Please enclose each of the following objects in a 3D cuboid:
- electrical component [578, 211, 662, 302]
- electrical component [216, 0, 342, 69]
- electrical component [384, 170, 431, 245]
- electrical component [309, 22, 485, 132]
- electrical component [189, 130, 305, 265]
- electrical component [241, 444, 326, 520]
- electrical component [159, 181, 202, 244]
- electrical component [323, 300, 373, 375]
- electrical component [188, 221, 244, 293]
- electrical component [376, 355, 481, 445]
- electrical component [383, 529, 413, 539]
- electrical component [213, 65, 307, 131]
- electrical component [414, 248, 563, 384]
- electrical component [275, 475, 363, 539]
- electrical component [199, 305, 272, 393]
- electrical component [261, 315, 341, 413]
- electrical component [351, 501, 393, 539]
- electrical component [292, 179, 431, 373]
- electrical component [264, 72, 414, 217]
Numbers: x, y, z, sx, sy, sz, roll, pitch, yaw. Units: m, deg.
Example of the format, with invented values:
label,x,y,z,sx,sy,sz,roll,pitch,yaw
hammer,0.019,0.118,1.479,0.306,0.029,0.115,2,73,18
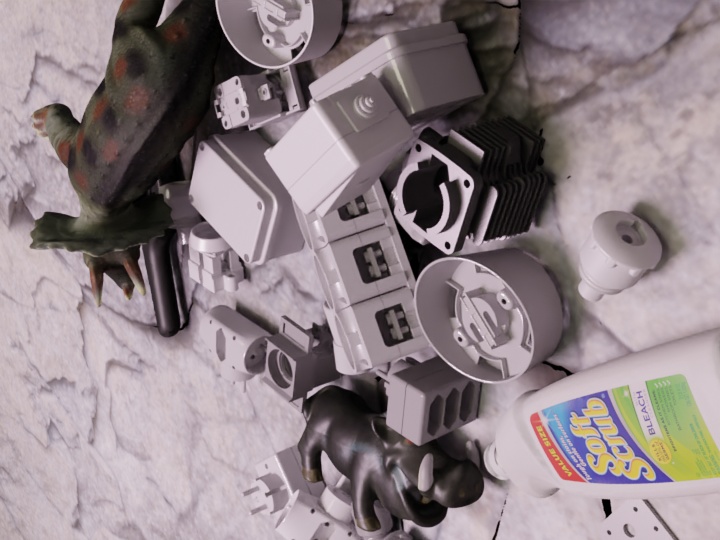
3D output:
label,x,y,z,sx,sy,sz,roll,pitch,yaw
electrical component,0.162,-0.004,0.698,0.048,0.048,0.062,53,144,24
electrical component,-0.064,-0.215,0.876,0.099,0.064,0.099,21,119,45
electrical component,0.043,-0.052,0.824,0.062,0.043,0.043,47,135,31
electrical component,0.024,-0.132,0.790,0.113,0.078,0.057,-21,89,52
electrical component,-0.100,-0.067,0.981,0.113,0.057,0.078,45,134,31
electrical component,-0.080,0.214,1.044,0.047,0.077,0.065,-36,75,50
electrical component,-0.179,-0.058,1.092,0.043,0.043,0.062,10,112,48
electrical component,-0.006,0.057,0.927,0.044,0.044,0.065,16,120,47
electrical component,-0.144,-0.016,1.063,0.066,0.048,0.055,30,132,41
electrical component,0.046,0.093,0.856,0.077,0.066,0.047,28,124,42
electrical component,0.044,0.261,0.939,0.062,0.048,0.048,28,124,34
electrical component,-0.088,-0.148,0.931,0.081,0.064,0.042,-12,93,52
electrical component,0.094,0.032,0.776,0.099,0.064,0.099,21,119,45
electrical component,-0.026,0.227,0.999,0.077,0.043,0.079,33,93,-4
electrical component,-0.121,0.085,1.074,0.077,0.043,0.079,28,125,42
electrical component,-0.050,0.082,0.970,0.042,0.064,0.081,34,127,40
electrical component,0.014,0.233,0.972,0.035,0.035,0.061,-4,102,51
electrical component,0.000,0.000,0.852,0.089,0.062,0.150,141,110,-81
electrical component,-0.009,-0.086,0.737,0.061,0.062,0.096,55,143,2
